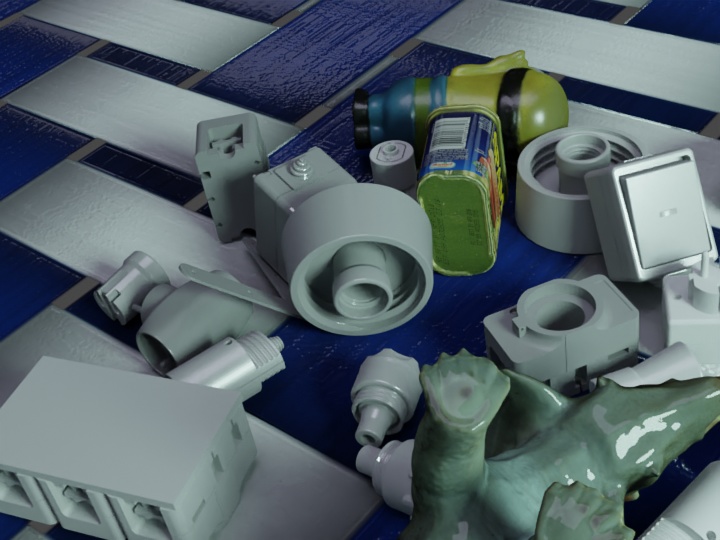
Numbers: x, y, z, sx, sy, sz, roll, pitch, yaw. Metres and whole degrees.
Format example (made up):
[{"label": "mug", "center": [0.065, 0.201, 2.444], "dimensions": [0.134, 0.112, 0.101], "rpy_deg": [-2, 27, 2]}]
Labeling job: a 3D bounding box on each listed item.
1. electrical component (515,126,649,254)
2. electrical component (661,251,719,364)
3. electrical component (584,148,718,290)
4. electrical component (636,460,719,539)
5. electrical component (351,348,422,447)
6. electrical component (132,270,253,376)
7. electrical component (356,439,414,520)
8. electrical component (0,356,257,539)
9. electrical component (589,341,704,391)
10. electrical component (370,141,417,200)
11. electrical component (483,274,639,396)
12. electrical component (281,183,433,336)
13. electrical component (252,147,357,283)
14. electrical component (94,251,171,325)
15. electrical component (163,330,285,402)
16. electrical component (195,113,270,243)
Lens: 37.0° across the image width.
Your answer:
[{"label": "electrical component", "center": [0.171, -0.069, 0.823], "dimensions": [0.108, 0.060, 0.108], "rpy_deg": [-7, 39, 6]}, {"label": "electrical component", "center": [0.230, 0.018, 0.690], "dimensions": [0.066, 0.076, 0.047], "rpy_deg": [-1, 40, 12]}, {"label": "electrical component", "center": [0.204, -0.031, 0.745], "dimensions": [0.062, 0.096, 0.061], "rpy_deg": [-15, 3, -8]}, {"label": "electrical component", "center": [0.180, 0.144, 0.575], "dimensions": [0.081, 0.043, 0.043], "rpy_deg": [-36, 45, -27]}, {"label": "electrical component", "center": [0.014, 0.085, 0.687], "dimensions": [0.043, 0.043, 0.062], "rpy_deg": [5, 43, 19]}, {"label": "electrical component", "center": [-0.132, 0.034, 0.783], "dimensions": [0.079, 0.044, 0.077], "rpy_deg": [21, 48, 33]}, {"label": "electrical component", "center": [0.026, 0.121, 0.640], "dimensions": [0.062, 0.048, 0.048], "rpy_deg": [14, 45, 37]}, {"label": "electrical component", "center": [-0.152, 0.117, 0.673], "dimensions": [0.150, 0.061, 0.089], "rpy_deg": [7, 42, 22]}, {"label": "electrical component", "center": [0.175, 0.075, 0.663], "dimensions": [0.065, 0.044, 0.044], "rpy_deg": [-19, 39, -2]}, {"label": "electrical component", "center": [0.029, -0.069, 0.854], "dimensions": [0.044, 0.065, 0.044], "rpy_deg": [-7, 39, 5]}, {"label": "electrical component", "center": [0.131, 0.044, 0.698], "dimensions": [0.089, 0.055, 0.050], "rpy_deg": [-20, 40, -11]}, {"label": "electrical component", "center": [0.000, 0.000, 0.747], "dimensions": [0.108, 0.108, 0.060], "rpy_deg": [-9, 45, 3]}, {"label": "electrical component", "center": [-0.038, -0.041, 0.806], "dimensions": [0.062, 0.096, 0.061], "rpy_deg": [-28, 54, -26]}, {"label": "electrical component", "center": [-0.175, 0.014, 0.822], "dimensions": [0.040, 0.040, 0.046], "rpy_deg": [23, 55, 35]}, {"label": "electrical component", "center": [-0.087, 0.069, 0.730], "dimensions": [0.081, 0.043, 0.043], "rpy_deg": [-31, 43, -24]}, {"label": "electrical component", "center": [-0.100, -0.077, 0.874], "dimensions": [0.050, 0.089, 0.055], "rpy_deg": [-10, 39, 1]}]
